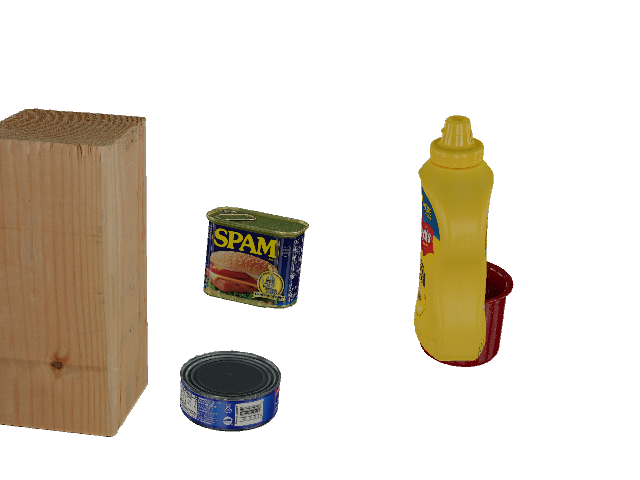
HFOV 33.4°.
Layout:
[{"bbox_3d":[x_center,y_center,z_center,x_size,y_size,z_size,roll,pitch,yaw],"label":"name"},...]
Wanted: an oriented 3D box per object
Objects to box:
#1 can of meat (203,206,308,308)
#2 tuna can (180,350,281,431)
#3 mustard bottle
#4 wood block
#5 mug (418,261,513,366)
[{"bbox_3d":[-0.068,0.018,1.086,0.102,0.084,0.057,12,17,17],"label":"can of meat"},{"bbox_3d":[-0.077,0.128,0.909,0.086,0.034,0.086,4,20,-2],"label":"tuna can"},{"bbox_3d":[0.106,-0.006,0.850,0.058,0.192,0.096,-1,26,0],"label":"mustard bottle"},{"bbox_3d":[-0.175,0.020,0.742,0.091,0.206,0.090,5,19,6],"label":"wood block"},{"bbox_3d":[0.140,0.068,1.084,0.093,0.081,0.117,-3,28,-10],"label":"mug"}]
